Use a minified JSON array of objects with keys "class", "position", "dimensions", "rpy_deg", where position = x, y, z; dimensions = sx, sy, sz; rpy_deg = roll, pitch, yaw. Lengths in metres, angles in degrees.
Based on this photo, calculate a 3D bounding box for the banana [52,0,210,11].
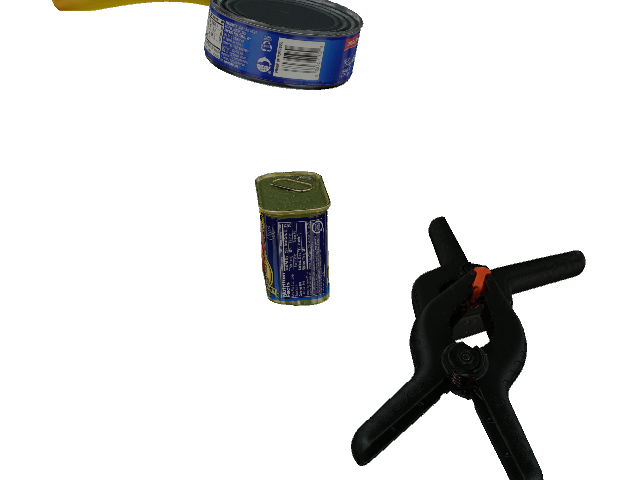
[{"class":"banana","position":[-0.122,-0.205,0.874],"dimensions":[0.198,0.069,0.037],"rpy_deg":[11,-41,15]}]

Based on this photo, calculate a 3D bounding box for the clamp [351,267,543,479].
[{"class":"clamp","position":[0.084,0.091,0.711],"dimensions":[0.120,0.171,0.039],"rpy_deg":[9,-41,-3]}]

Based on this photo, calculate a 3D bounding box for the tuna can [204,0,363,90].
[{"class":"tuna can","position":[-0.021,-0.113,0.594],"dimensions":[0.086,0.034,0.086],"rpy_deg":[9,25,-4]}]

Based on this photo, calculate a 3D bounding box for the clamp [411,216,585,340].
[{"class":"clamp","position":[0.140,0.037,1.026],"dimensions":[0.165,0.036,0.209],"rpy_deg":[18,33,31]}]

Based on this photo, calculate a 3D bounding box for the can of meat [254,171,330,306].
[{"class":"can of meat","position":[-0.023,-0.002,0.885],"dimensions":[0.057,0.084,0.102],"rpy_deg":[-4,21,-5]}]
